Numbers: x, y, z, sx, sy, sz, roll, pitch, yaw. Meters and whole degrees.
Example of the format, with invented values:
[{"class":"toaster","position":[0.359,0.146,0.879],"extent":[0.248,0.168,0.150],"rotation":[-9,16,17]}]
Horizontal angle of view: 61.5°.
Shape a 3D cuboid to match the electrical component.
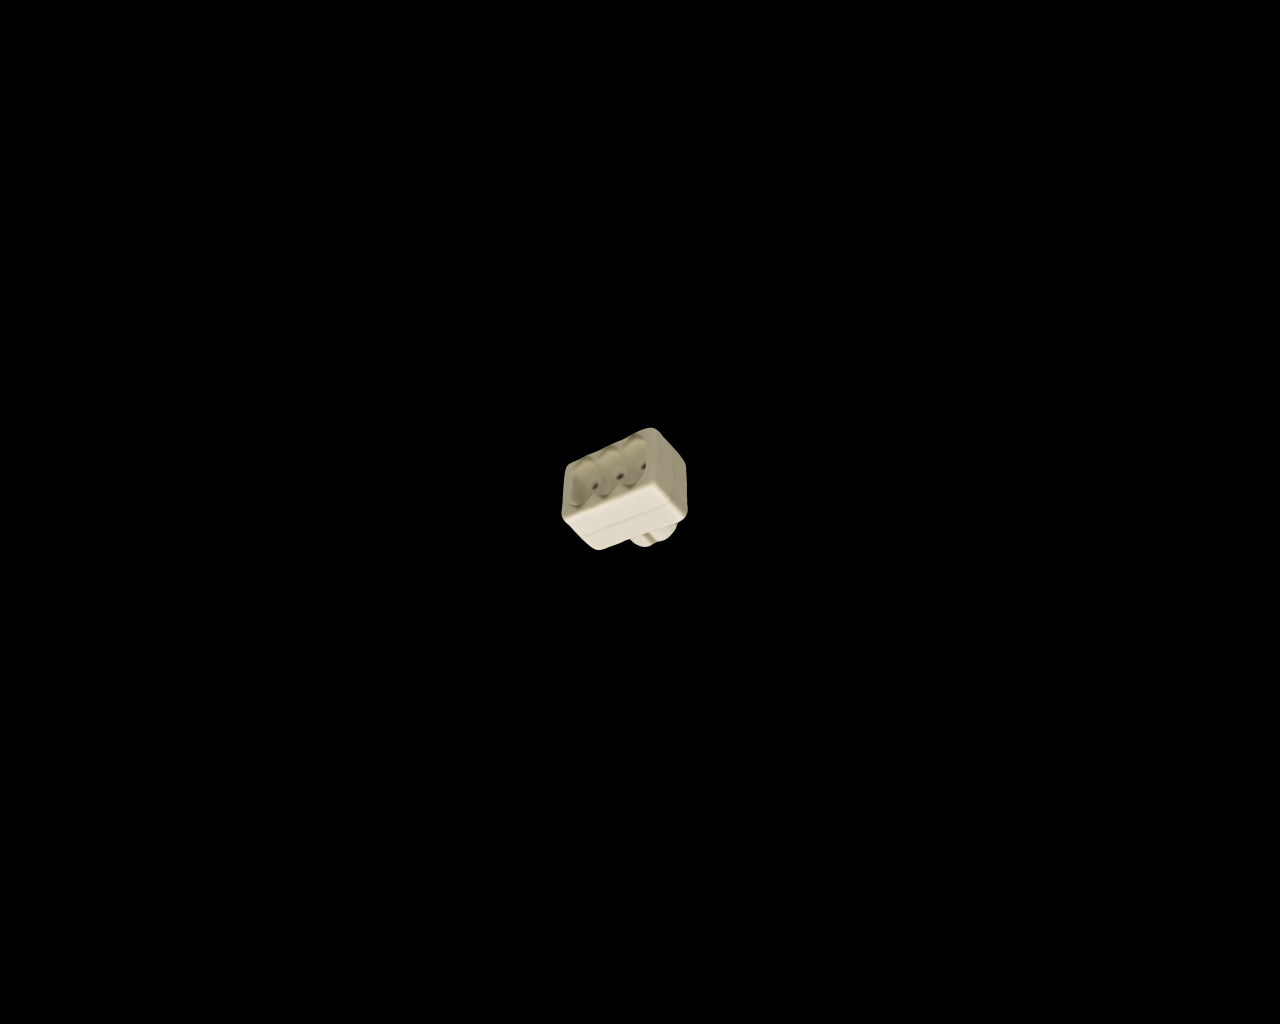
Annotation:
[{"class":"electrical component","position":[0.001,-0.003,0.650],"extent":[0.065,0.047,0.076],"rotation":[-22,-45,24]}]
